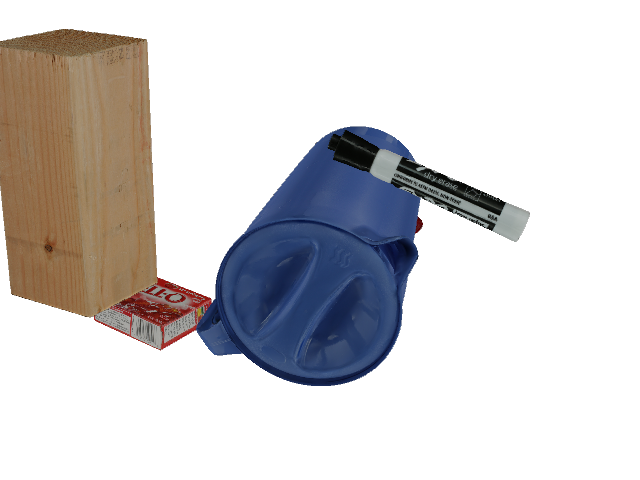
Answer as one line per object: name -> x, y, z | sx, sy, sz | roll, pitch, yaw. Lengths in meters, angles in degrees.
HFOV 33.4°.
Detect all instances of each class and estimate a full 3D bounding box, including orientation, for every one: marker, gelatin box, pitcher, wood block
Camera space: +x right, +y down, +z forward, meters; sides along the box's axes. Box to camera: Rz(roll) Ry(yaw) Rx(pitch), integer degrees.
marker -> 0.060, -0.032, 0.609 | 0.121, 0.020, 0.020 | 25, 3, 6
gelatin box -> -0.161, 0.065, 1.019 | 0.089, 0.030, 0.073 | 20, 28, 29
pitcher -> 0.004, 0.001, 0.844 | 0.149, 0.145, 0.242 | 15, 27, 5
wood block -> -0.195, -0.057, 0.853 | 0.091, 0.206, 0.090 | 13, 24, 27

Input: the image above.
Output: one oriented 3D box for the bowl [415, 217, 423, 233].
bowl -> 0.026, 0.005, 1.109 | 0.162, 0.055, 0.162 | -1, 15, 0
